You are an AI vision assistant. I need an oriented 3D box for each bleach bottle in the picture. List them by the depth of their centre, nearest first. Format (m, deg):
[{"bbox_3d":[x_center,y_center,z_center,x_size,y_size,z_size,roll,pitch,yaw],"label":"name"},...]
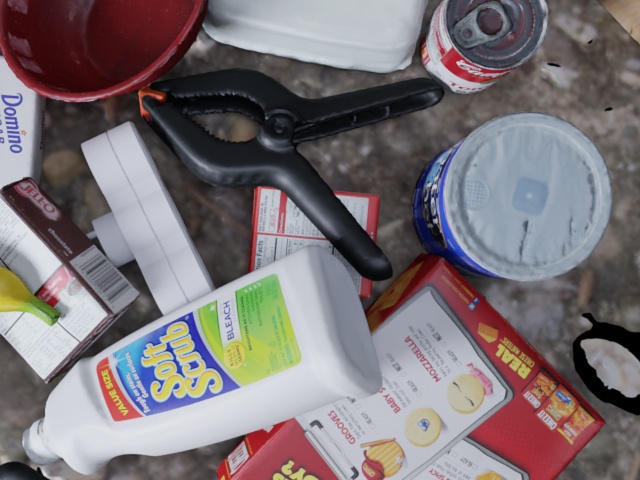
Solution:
[{"bbox_3d":[-0.089,0.098,0.698,0.251,0.068,0.102,-26,58,18],"label":"bleach bottle"}]

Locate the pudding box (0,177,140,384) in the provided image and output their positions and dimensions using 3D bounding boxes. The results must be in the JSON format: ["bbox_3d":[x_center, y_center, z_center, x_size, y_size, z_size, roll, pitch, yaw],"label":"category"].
[{"bbox_3d":[-0.191,0.028,0.720,0.113,0.039,0.090,48,121,0],"label":"pudding box"}]

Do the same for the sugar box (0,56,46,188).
[{"bbox_3d":[-0.281,-0.084,0.734,0.176,0.048,0.093,5,88,-7],"label":"sugar box"}]

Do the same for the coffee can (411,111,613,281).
[{"bbox_3d":[0.121,-0.025,0.708,0.102,0.140,0.103,0,88,-4],"label":"coffee can"}]

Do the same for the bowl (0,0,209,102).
[{"bbox_3d":[-0.134,-0.158,0.711,0.162,0.055,0.162,-6,73,20],"label":"bowl"}]

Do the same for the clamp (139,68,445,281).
[{"bbox_3d":[-0.025,-0.060,0.732,0.210,0.036,0.164,10,61,0],"label":"clamp"}]

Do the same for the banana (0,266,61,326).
[{"bbox_3d":[-0.269,0.062,0.676,0.197,0.037,0.070,-26,73,-7],"label":"banana"}]

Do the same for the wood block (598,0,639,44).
[{"bbox_3d":[0.249,-0.204,0.688,0.091,0.206,0.090,45,86,-2],"label":"wood block"}]

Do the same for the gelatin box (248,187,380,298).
[{"bbox_3d":[-0.005,0.001,0.756,0.089,0.030,0.073,5,89,-1],"label":"gelatin box"}]

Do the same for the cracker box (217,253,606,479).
[{"bbox_3d":[0.060,0.140,0.731,0.164,0.072,0.213,44,87,-7],"label":"cracker box"}]

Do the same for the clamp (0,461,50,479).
[{"bbox_3d":[-0.149,0.207,0.734,0.171,0.039,0.120,-3,105,-9],"label":"clamp"}]

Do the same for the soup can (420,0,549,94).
[{"bbox_3d":[0.109,-0.141,0.730,0.068,0.102,0.068,0,88,-4],"label":"soup can"}]
